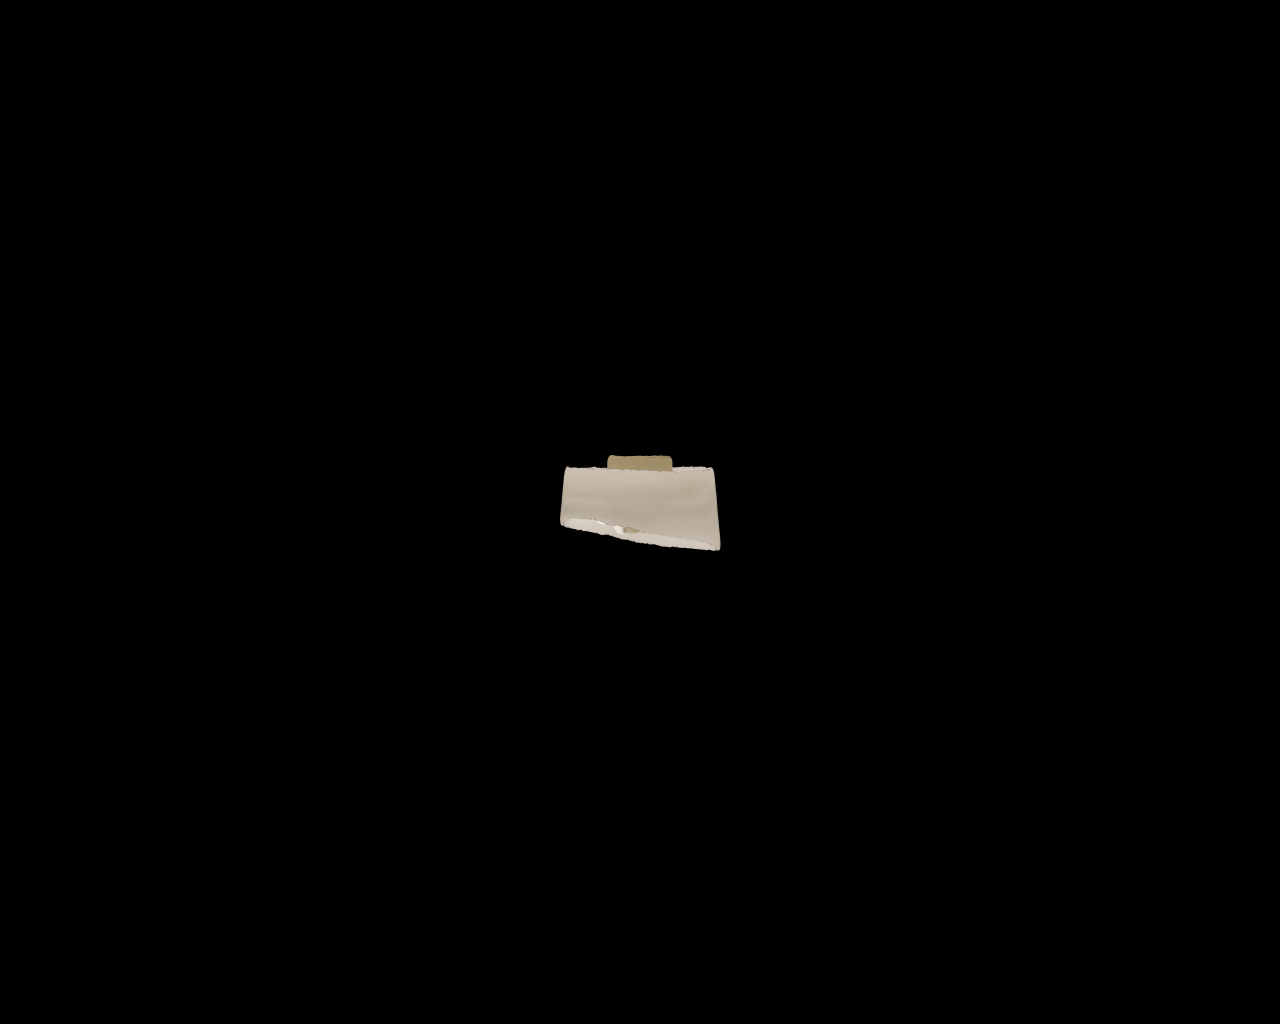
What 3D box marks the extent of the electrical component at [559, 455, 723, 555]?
[{"bbox_3d":[0.001,-0.003,0.650,0.099,0.064,0.099,0,4,0],"label":"electrical component"}]
